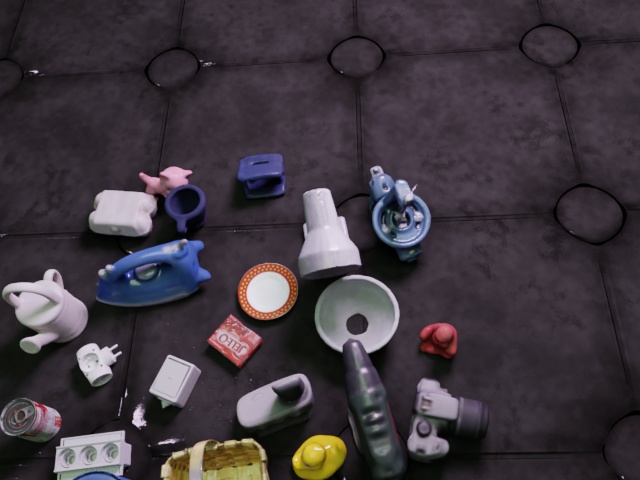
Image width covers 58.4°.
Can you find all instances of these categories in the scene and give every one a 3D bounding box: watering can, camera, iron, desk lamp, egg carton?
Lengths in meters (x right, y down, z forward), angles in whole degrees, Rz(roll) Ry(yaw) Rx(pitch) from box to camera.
[{"bbox_3d":[-0.558,0.140,1.158,0.101,0.194,0.172,-23,63,-6],"label":"watering can"},{"bbox_3d":[0.233,0.332,1.040,0.136,0.101,0.143,9,65,10],"label":"camera"},{"bbox_3d":[-0.372,0.065,1.208,0.258,0.141,0.118,-18,63,-4],"label":"iron"},{"bbox_3d":[0.011,0.004,1.162,0.118,0.214,0.203,-11,63,0],"label":"desk lamp"},{"bbox_3d":[-0.453,-0.059,1.318,0.150,0.069,0.107,3,64,7],"label":"egg carton"}]

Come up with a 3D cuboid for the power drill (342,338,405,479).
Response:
[{"bbox_3d":[0.087,0.306,1.006,0.075,0.208,0.229,-17,63,-3],"label":"power drill"}]

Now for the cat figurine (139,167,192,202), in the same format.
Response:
[{"bbox_3d":[-0.353,-0.133,1.318,0.127,0.118,0.067,9,65,10],"label":"cat figurine"}]

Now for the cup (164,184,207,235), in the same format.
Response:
[{"bbox_3d":[-0.293,-0.053,1.285,0.091,0.095,0.118,-1,63,5],"label":"cup"}]

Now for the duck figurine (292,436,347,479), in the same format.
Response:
[{"bbox_3d":[-0.004,0.392,1.040,0.104,0.086,0.077,-20,63,-5],"label":"duck figurine"}]

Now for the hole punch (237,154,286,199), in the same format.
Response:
[{"bbox_3d":[-0.137,-0.159,1.327,0.108,0.091,0.101,-8,63,1],"label":"hole punch"}]

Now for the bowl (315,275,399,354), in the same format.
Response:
[{"bbox_3d":[0.075,0.160,1.156,0.167,0.075,0.167,-2,63,4],"label":"bowl"}]

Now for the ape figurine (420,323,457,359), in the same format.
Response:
[{"bbox_3d":[0.237,0.191,1.115,0.076,0.092,0.077,-33,65,-11],"label":"ape figurine"}]

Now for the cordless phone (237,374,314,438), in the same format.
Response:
[{"bbox_3d":[-0.088,0.288,1.045,0.147,0.185,0.094,-24,64,-7],"label":"cordless phone"}]

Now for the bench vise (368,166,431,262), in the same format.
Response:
[{"bbox_3d":[0.144,-0.075,1.185,0.121,0.220,0.207,-37,66,-13],"label":"bench vise"}]
